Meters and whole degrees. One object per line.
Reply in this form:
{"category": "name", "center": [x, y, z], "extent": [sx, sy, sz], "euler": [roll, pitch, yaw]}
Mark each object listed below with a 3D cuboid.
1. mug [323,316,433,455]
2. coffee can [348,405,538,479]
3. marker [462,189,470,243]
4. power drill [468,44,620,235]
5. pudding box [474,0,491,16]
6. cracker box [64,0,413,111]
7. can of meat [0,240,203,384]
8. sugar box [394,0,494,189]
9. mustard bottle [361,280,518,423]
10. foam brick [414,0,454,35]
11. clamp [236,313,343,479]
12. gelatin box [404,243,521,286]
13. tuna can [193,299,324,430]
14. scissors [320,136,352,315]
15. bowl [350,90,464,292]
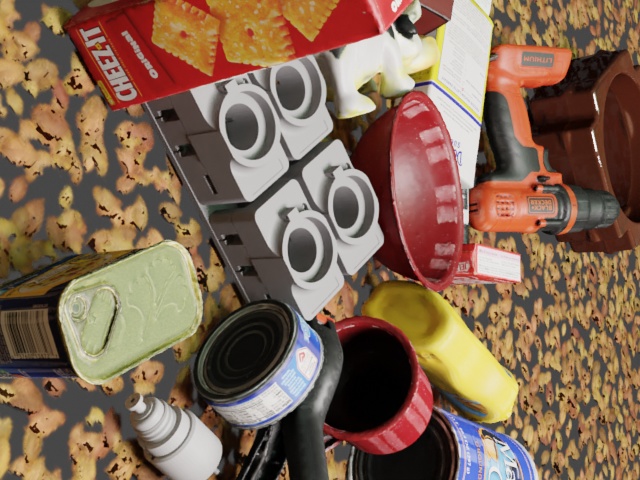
{"category": "mug", "center": [0.029, 0.122, 0.802], "extent": [0.117, 0.093, 0.081], "euler": [-43, 150, -3]}
{"category": "coffee can", "center": [0.104, 0.195, 0.878], "extent": [0.140, 0.103, 0.103], "euler": [29, 63, -48]}
{"category": "marker", "center": [0.133, -0.046, 1.018], "extent": [0.020, 0.020, 0.121], "euler": [9, 78, -53]}
{"category": "power drill", "center": [0.221, -0.098, 1.069], "extent": [0.184, 0.057, 0.187], "euler": [-1, 82, -30]}
{"category": "pudding box", "center": [0.135, -0.278, 1.034], "extent": [0.089, 0.039, 0.113], "euler": [33, 58, -46]}
{"category": "cracker box", "center": [-0.028, -0.166, 0.653], "extent": [0.164, 0.214, 0.072], "euler": [-53, 125, -43]}
{"category": "can of meat", "center": [-0.131, 0.040, 0.597], "extent": [0.101, 0.084, 0.057], "euler": [-28, 108, -51]}
{"category": "sugar box", "center": [0.112, -0.143, 0.982], "extent": [0.093, 0.048, 0.176], "euler": [32, 64, -45]}
{"category": "mustard bottle", "center": [0.117, 0.108, 0.914], "extent": [0.058, 0.096, 0.191], "euler": [-54, 133, -11]}
{"category": "foam brick", "center": [0.084, -0.225, 0.935], "extent": [0.051, 0.053, 0.078], "euler": [21, 67, -28]}
{"category": "clamp", "center": [-0.025, 0.128, 0.732], "extent": [0.039, 0.120, 0.171], "euler": [35, 42, -23]}
{"category": "gelatin box", "center": [0.128, 0.024, 0.957], "extent": [0.089, 0.073, 0.030], "euler": [10, 78, -53]}
{"category": "tuna can", "center": [-0.042, 0.081, 0.711], "extent": [0.033, 0.086, 0.086], "euler": [50, 48, -35]}
{"category": "scissors", "center": [-0.005, 0.001, 0.829], "extent": [0.096, 0.016, 0.201], "euler": [51, 48, -35]}
{"category": "bowl", "center": [0.065, -0.037, 0.860], "extent": [0.162, 0.055, 0.162], "euler": [24, 63, -61]}
